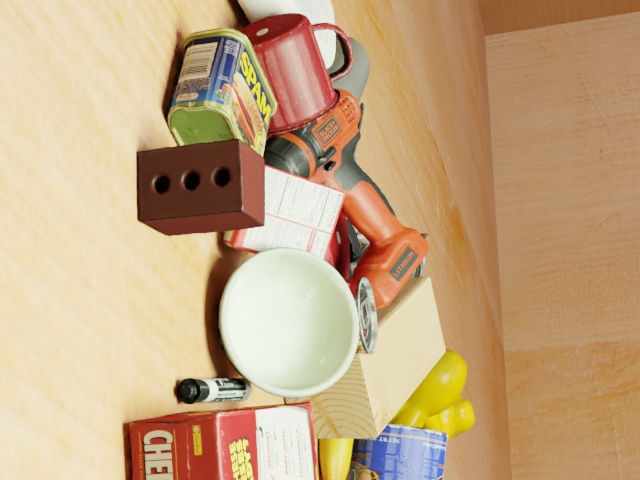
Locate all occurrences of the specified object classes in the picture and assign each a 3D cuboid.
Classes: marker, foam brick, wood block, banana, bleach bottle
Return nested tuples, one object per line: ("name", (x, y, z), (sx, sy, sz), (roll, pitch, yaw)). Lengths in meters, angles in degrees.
("marker", (-0.079, 0.114, 0.813), (0.121, 0.020, 0.020), (25, 59, -73))
("foam brick", (-0.082, -0.035, 0.751), (0.051, 0.078, 0.053), (41, 44, -71))
("wood block", (0.047, 0.114, 1.074), (0.205, 0.090, 0.091), (-36, 116, -60))
("banana", (0.026, 0.179, 1.150), (0.197, 0.037, 0.069), (-75, 153, -55))
("bleach bottle", (-0.055, -0.254, 0.987), (0.250, 0.068, 0.102), (51, 30, -59))

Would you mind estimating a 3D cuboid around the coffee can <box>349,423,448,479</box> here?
("coffee can", (0.079, 0.271, 1.140), (0.102, 0.103, 0.140), (43, 52, -68))

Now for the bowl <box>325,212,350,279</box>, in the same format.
("bowl", (-0.007, 0.001, 1.068), (0.162, 0.055, 0.162), (-6, 90, -76))

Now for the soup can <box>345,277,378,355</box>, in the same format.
("soup can", (-0.006, 0.072, 0.946), (0.068, 0.102, 0.068), (-6, 90, -75))

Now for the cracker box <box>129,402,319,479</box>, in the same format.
("cracker box", (-0.058, 0.201, 0.755), (0.213, 0.072, 0.164), (21, 63, -72))

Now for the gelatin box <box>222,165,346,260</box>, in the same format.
("gelatin box", (-0.030, -0.019, 0.898), (0.030, 0.089, 0.073), (17, -90, 62))

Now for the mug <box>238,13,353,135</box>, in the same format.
("mug", (-0.026, -0.156, 0.959), (0.093, 0.117, 0.081), (-125, -167, -62))

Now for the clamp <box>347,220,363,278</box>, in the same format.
("clamp", (0.035, 0.028, 1.207), (0.120, 0.039, 0.171), (-69, 143, -53))

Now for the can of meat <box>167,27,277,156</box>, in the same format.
("can of meat", (-0.077, -0.101, 0.842), (0.102, 0.057, 0.084), (66, 26, -48))

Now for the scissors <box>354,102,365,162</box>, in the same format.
("scissors", (0.031, -0.090, 1.206), (0.096, 0.016, 0.202), (-95, -169, -53))

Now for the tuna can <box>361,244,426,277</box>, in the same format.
("tuna can", (0.093, 0.026, 1.378), (0.033, 0.086, 0.086), (-68, 148, -58))

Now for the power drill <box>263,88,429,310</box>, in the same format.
("power drill", (0.014, -0.026, 0.987), (0.184, 0.058, 0.187), (-47, 114, -39))
